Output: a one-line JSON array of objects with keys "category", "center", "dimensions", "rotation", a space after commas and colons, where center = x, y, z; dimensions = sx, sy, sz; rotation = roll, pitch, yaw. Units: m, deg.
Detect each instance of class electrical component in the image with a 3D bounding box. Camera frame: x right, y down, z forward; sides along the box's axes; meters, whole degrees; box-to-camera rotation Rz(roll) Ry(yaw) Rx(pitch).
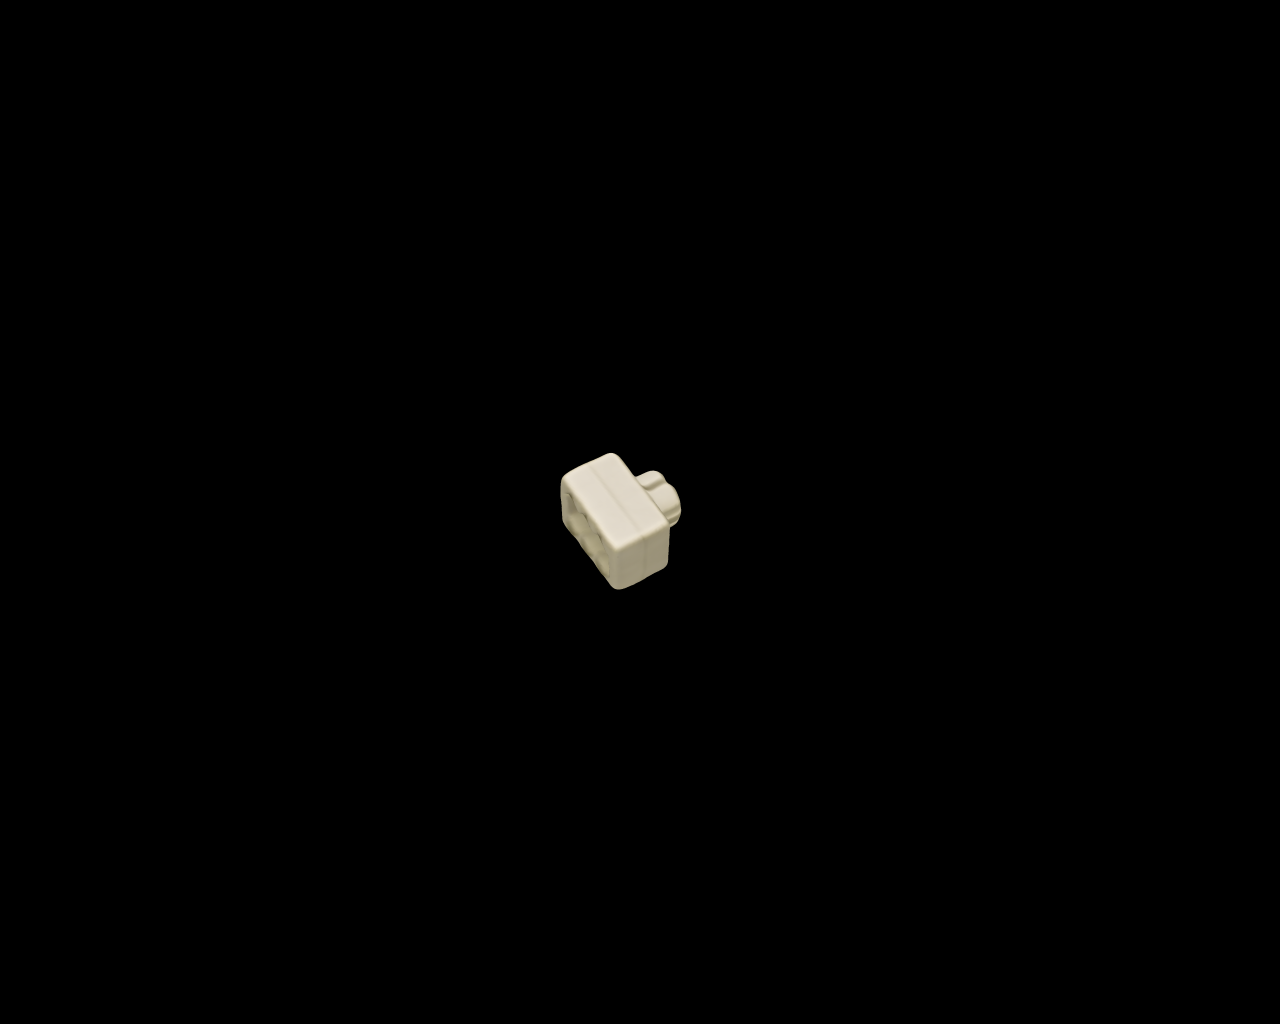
[{"category": "electrical component", "center": [0.001, -0.003, 0.650], "dimensions": [0.077, 0.066, 0.047], "rotation": [-27, -32, -18]}]
